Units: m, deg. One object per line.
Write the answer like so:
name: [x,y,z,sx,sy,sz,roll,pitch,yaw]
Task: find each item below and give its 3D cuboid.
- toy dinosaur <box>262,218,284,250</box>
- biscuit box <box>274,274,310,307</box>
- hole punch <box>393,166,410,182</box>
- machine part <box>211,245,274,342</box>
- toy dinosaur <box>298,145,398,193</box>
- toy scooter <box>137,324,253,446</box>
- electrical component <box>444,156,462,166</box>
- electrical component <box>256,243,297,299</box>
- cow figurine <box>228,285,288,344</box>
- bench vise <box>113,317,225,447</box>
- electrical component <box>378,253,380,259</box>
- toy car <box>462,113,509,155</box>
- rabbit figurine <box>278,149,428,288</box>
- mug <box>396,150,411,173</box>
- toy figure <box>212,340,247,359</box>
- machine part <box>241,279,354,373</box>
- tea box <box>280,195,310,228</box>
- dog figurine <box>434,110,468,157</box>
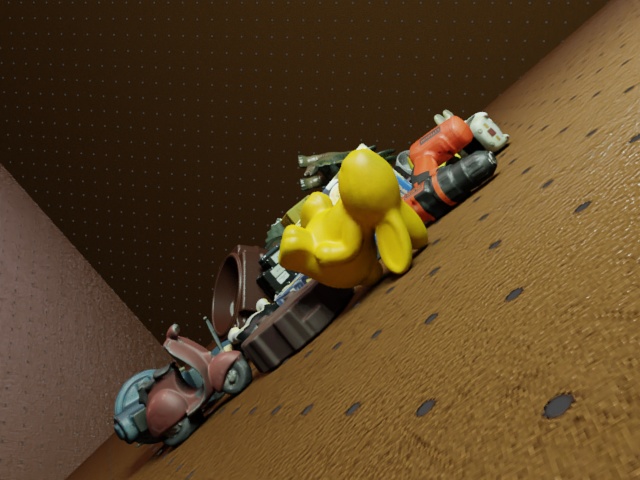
toy dinosaur: [-0.087,0.053,1.314,0.131,0.192,0.405,-43,-1,19]
biscuit box: [-0.017,0.086,0.949,0.059,0.063,0.202,-40,2,13]
hole punch: [0.148,-0.062,1.013,0.142,0.092,0.116,-39,31,3]
machine part: [-0.172,0.126,1.186,0.201,0.087,0.201,-40,46,50]
toy dinosaur: [0.092,-0.164,1.303,0.199,0.105,0.471,-4,5,26]
toy scooter: [-0.199,0.201,0.776,0.184,0.135,0.075,-42,3,9]
electrical component: [0.232,-0.115,0.909,0.102,0.045,0.078,-32,-38,-81]
electrical component: [-0.061,0.073,1.103,0.115,0.134,0.058,-39,1,-29]
cow figurine: [-0.085,0.140,0.991,0.167,0.068,0.098,-45,8,-26]
bench vise: [-0.263,0.263,0.932,0.224,0.128,0.241,-43,9,-35]
electrical component: [0.098,0.014,0.871,0.063,0.021,0.094,-40,0,22]
toy car: [0.278,-0.179,0.950,0.056,0.073,0.202,-44,1,8]
rabbit figurine: [0.044,-0.021,0.634,0.122,0.162,0.173,-40,-22,-49]
mug: [0.202,-0.131,1.214,0.109,0.081,0.107,-45,-30,-37]
toy figure: [-0.150,0.203,1.043,0.154,0.057,0.064,-36,5,-18]
machine part: [-0.032,0.109,0.761,0.179,0.056,0.179,-41,2,1]
tea box: [-0.002,-0.003,1.146,0.068,0.169,0.098,-42,-1,-17]
dog figurine: [0.272,-0.183,1.248,0.190,0.121,0.172,-57,-11,31]
